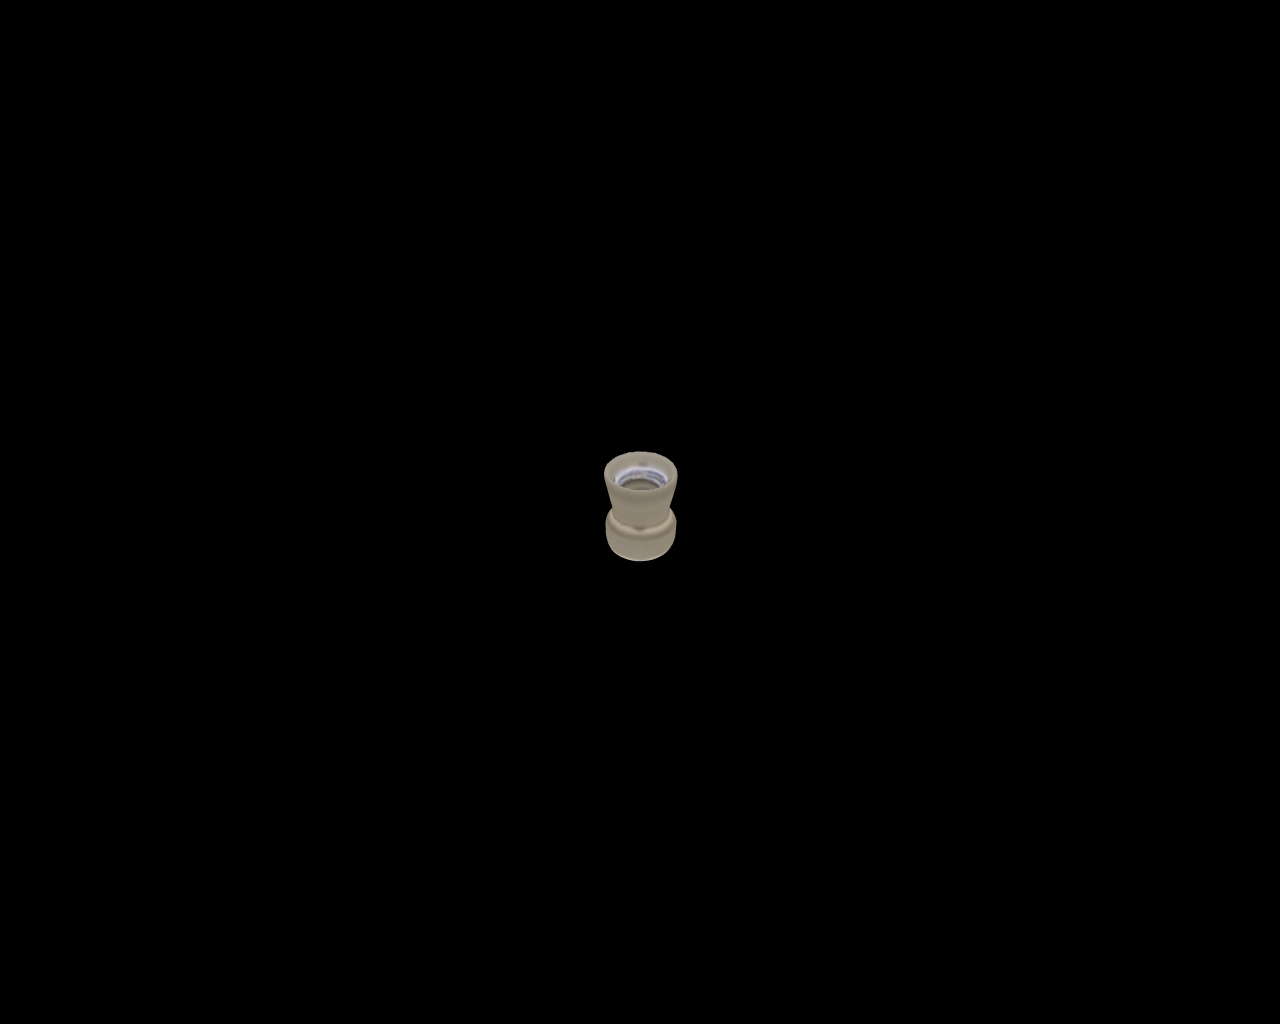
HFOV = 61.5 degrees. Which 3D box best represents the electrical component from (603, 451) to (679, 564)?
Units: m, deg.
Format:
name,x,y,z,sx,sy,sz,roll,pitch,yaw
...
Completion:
name,x,y,z,sx,sy,sz,roll,pitch,yaw
electrical component,0.001,-0.003,0.650,0.045,0.055,0.045,0,36,0
